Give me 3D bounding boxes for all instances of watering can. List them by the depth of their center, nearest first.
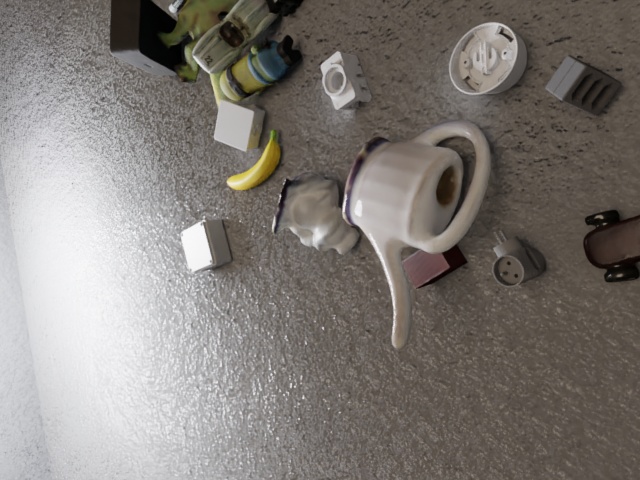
[{"bbox_3d":[0.120,-0.032,0.778,0.226,0.103,0.349,20,81,45],"label":"watering can"}]

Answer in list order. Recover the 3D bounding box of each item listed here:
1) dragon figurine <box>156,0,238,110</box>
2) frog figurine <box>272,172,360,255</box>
[{"bbox_3d":[-0.213,-0.453,1.104,0.239,0.124,0.410,-30,91,35],"label":"dragon figurine"},{"bbox_3d":[0.003,-0.048,0.959,0.159,0.124,0.136,20,104,2],"label":"frog figurine"}]
